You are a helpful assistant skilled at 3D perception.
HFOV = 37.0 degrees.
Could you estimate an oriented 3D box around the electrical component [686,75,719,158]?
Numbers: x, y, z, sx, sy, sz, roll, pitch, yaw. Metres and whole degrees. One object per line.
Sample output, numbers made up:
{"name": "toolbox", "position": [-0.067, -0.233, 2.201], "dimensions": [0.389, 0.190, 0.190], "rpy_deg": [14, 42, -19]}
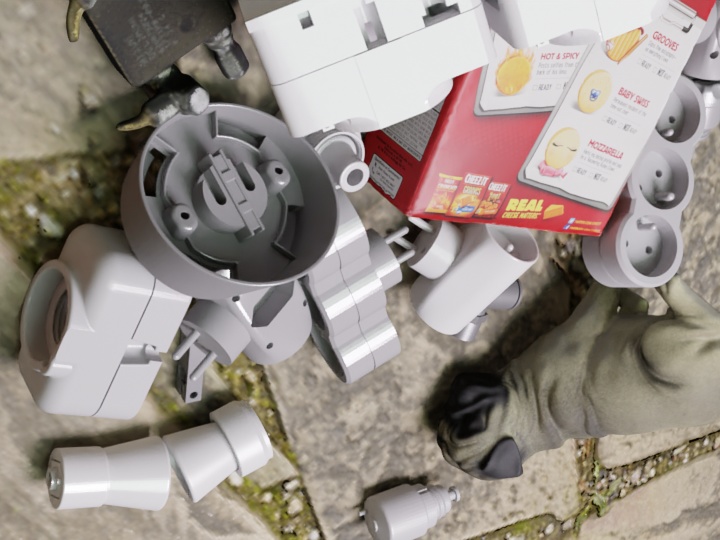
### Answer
{"name": "electrical component", "position": [0.229, -0.104, 0.736], "dimensions": [0.035, 0.035, 0.061], "rpy_deg": [-18, 131, -25]}

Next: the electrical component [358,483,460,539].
{"name": "electrical component", "position": [0.039, 0.179, 0.802], "dimensions": [0.078, 0.040, 0.040], "rpy_deg": [-14, 128, -28]}

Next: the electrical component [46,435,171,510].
{"name": "electrical component", "position": [-0.149, 0.120, 0.626], "dimensions": [0.065, 0.044, 0.044], "rpy_deg": [3, 119, -31]}

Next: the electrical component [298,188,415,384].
{"name": "electrical component", "position": [0.000, 0.000, 0.636], "dimensions": [0.074, 0.052, 0.138], "rpy_deg": [-31, 134, -14]}

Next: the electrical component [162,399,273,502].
{"name": "electrical component", "position": [-0.087, 0.110, 0.659], "dimensions": [0.055, 0.045, 0.045], "rpy_deg": [-26, 132, -19]}

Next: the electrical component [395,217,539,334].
{"name": "electrical component", "position": [0.056, -0.008, 0.671], "dimensions": [0.079, 0.043, 0.077], "rpy_deg": [32, 126, -16]}

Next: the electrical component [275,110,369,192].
{"name": "electrical component", "position": [-0.018, -0.063, 0.571], "dimensions": [0.043, 0.062, 0.043], "rpy_deg": [-18, 130, -24]}

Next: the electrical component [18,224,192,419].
{"name": "electrical component", "position": [-0.136, 0.027, 0.558], "dimensions": [0.059, 0.053, 0.095], "rpy_deg": [12, 113, -40]}

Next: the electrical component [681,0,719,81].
{"name": "electrical component", "position": [0.213, -0.161, 0.676], "dimensions": [0.079, 0.044, 0.077], "rpy_deg": [-14, 128, -29]}

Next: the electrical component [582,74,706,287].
{"name": "electrical component", "position": [0.176, -0.057, 0.707], "dimensions": [0.052, 0.074, 0.138], "rpy_deg": [14, 84, -22]}

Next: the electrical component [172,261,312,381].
{"name": "electrical component", "position": [-0.073, 0.026, 0.595], "dimensions": [0.079, 0.043, 0.077], "rpy_deg": [-51, 133, -23]}

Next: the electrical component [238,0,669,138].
{"name": "electrical component", "position": [0.044, -0.126, 0.465], "dimensions": [0.186, 0.105, 0.060], "rpy_deg": [-21, 118, 0]}

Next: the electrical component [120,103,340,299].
{"name": "electrical component", "position": [-0.066, -0.033, 0.530], "dimensions": [0.099, 0.064, 0.099], "rpy_deg": [9, 72, -29]}
